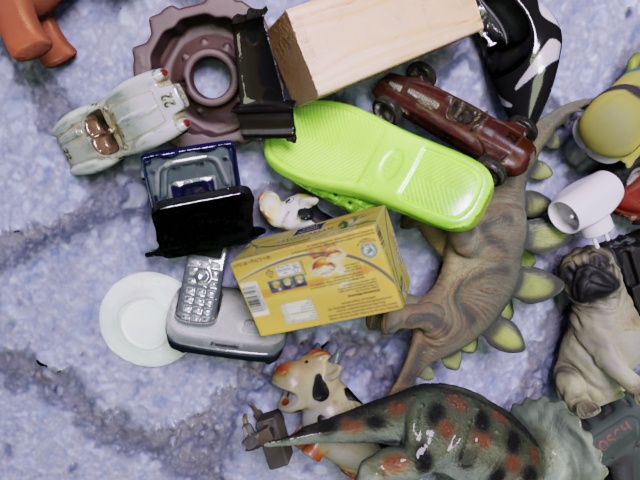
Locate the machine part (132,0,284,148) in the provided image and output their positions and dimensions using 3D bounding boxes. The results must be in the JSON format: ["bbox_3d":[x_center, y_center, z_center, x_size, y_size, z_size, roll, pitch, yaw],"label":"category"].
[{"bbox_3d":[-0.126,-0.189,0.630,0.179,0.056,0.179,0,101,-2],"label":"machine part"}]

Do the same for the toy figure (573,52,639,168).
[{"bbox_3d":[0.369,-0.162,0.625,0.180,0.082,0.089,-37,144,-16],"label":"toy figure"}]

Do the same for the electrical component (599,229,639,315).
[{"bbox_3d":[0.445,0.045,0.700,0.115,0.058,0.134,-25,100,4],"label":"electrical component"}]

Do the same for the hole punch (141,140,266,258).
[{"bbox_3d":[-0.138,-0.044,0.609,0.142,0.115,0.092,-15,60,-18],"label":"hole punch"}]

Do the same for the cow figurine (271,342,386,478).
[{"bbox_3d":[0.019,0.219,0.688,0.195,0.085,0.127,39,70,-19],"label":"cow figurine"}]

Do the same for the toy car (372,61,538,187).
[{"bbox_3d":[0.151,-0.139,0.612,0.202,0.053,0.089,37,70,17],"label":"toy car"}]

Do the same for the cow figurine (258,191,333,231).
[{"bbox_3d":[-0.002,-0.003,0.662,0.098,0.068,0.167,-34,103,-1],"label":"cow figurine"}]

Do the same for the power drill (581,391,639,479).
[{"bbox_3d":[0.447,0.296,0.733,0.232,0.086,0.207,-31,104,4],"label":"power drill"}]

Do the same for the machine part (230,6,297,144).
[{"bbox_3d":[-0.064,-0.171,0.568,0.084,0.039,0.138,10,123,27],"label":"machine part"}]

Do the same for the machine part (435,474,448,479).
[{"bbox_3d":[0.195,0.309,0.722,0.079,0.079,0.243,-32,101,3],"label":"machine part"}]

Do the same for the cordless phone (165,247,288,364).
[{"bbox_3d":[-0.105,0.053,0.669,0.147,0.088,0.184,9,81,-4],"label":"cordless phone"}]

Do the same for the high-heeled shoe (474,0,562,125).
[{"bbox_3d":[0.188,-0.246,0.611,0.145,0.086,0.248,1,82,-23],"label":"high-heeled shoe"}]

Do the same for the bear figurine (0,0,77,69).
[{"bbox_3d":[-0.255,-0.286,0.578,0.196,0.120,0.131,-25,104,-4],"label":"bear figurine"}]

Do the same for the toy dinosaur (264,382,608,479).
[{"bbox_3d":[0.157,0.235,0.615,0.405,0.131,0.192,27,75,-11],"label":"toy dinosaur"}]

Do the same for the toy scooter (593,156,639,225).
[{"bbox_3d":[0.440,-0.078,0.671,0.184,0.075,0.135,-41,101,0],"label":"toy scooter"}]

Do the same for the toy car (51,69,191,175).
[{"bbox_3d":[-0.223,-0.126,0.597,0.202,0.056,0.073,-13,107,34],"label":"toy car"}]

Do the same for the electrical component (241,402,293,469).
[{"bbox_3d":[-0.068,0.250,0.691,0.045,0.102,0.078,-16,91,3],"label":"electrical component"}]

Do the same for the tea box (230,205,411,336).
[{"bbox_3d":[0.002,0.035,0.582,0.170,0.068,0.098,-13,108,20],"label":"tea box"}]

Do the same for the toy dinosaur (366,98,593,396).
[{"bbox_3d":[0.198,0.012,0.663,0.198,0.105,0.471,24,93,-14],"label":"toy dinosaur"}]

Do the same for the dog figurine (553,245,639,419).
[{"bbox_3d":[0.341,0.115,0.695,0.172,0.121,0.190,-39,69,42],"label":"dog figurine"}]
